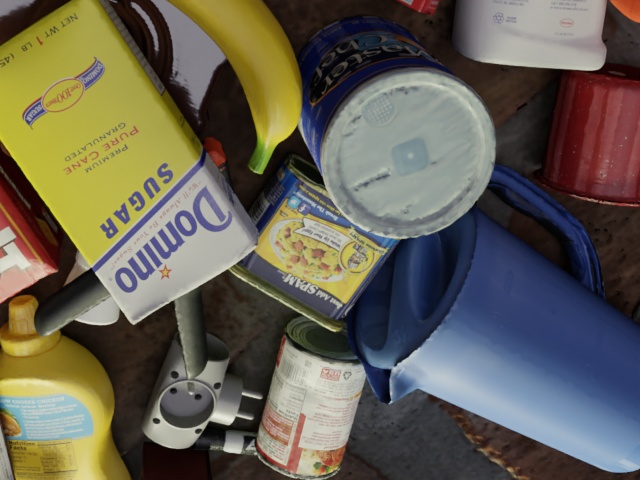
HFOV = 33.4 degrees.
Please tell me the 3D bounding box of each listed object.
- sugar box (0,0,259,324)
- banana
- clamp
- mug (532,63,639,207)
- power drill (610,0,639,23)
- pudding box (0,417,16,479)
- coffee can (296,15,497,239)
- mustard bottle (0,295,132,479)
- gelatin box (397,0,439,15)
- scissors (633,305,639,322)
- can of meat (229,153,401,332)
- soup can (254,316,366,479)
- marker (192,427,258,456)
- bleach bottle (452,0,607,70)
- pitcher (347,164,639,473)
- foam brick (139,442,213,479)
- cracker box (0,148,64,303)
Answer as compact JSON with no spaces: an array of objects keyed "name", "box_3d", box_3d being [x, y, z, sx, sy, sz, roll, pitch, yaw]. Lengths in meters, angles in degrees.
[{"name":"sugar box","box_3d":[-0.119,-0.047,0.624,0.093,0.048,0.176,-32,103,6]},{"name":"banana","box_3d":[-0.066,-0.126,0.625,0.069,0.037,0.197,-38,116,2]},{"name":"clamp","box_3d":[-0.095,0.017,0.696,0.120,0.039,0.172,27,111,-30]},{"name":"mug","box_3d":[0.207,-0.077,0.736,0.117,0.093,0.081,-10,114,-41]},{"name":"power drill","box_3d":[0.272,-0.174,0.684,0.187,0.057,0.184,-7,124,-35]},{"name":"pudding box","box_3d":[-0.262,0.132,0.739,0.090,0.039,0.113,9,120,26]},{"name":"coffee can","box_3d":[0.040,-0.075,0.668,0.102,0.140,0.103,-4,115,-9]},{"name":"mustard bottle","box_3d":[-0.193,0.127,0.760,0.096,0.058,0.192,-1,115,9]},{"name":"gelatin box","box_3d":[0.045,-0.191,0.656,0.089,0.030,0.073,31,109,16]},{"name":"scissors","box_3d":[0.283,-0.023,0.791,0.096,0.016,0.202,24,110,-48]},{"name":"can of meat","box_3d":[-0.005,0.001,0.739,0.102,0.057,0.084,31,104,-18]},{"name":"soup can","box_3d":[-0.005,0.115,0.787,0.068,0.068,0.102,9,112,-14]},{"name":"marker","box_3d":[-0.043,0.158,0.826,0.121,0.020,0.020,9,112,-14]},{"name":"bleach bottle","box_3d":[0.147,-0.236,0.660,0.102,0.068,0.251,3,111,-9]},{"name":"pitcher","box_3d":[0.154,0.067,0.771,0.242,0.145,0.149,29,119,-25]},{"name":"foam brick","box_3d":[-0.113,0.201,0.814,0.051,0.053,0.078,4,112,-13]},{"name":"cracker box","box_3d":[-0.298,-0.003,0.676,0.213,0.072,0.164,-29,116,2]}]
